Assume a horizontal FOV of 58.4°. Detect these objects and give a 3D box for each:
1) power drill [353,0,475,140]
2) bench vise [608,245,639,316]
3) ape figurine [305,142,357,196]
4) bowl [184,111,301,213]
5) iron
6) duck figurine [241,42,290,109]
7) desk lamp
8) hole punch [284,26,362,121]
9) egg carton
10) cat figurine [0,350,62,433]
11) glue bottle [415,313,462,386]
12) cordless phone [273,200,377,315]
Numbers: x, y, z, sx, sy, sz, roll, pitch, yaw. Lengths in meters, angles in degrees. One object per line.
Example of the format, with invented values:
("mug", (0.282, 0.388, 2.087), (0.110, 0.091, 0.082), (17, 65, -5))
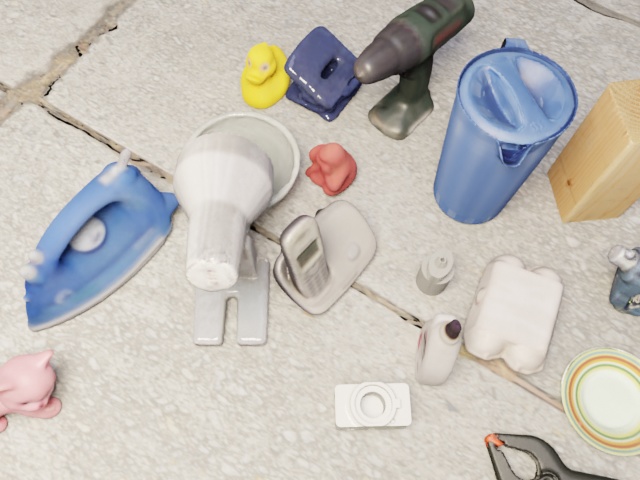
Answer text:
("power drill", (0.124, -0.240, 0.807), (0.075, 0.208, 0.230), (38, 72, 15))
("bench vise", (0.462, 0.056, 0.676), (0.207, 0.220, 0.121), (5, 67, 2))
("ape figurine", (0.017, -0.108, 0.814), (0.076, 0.092, 0.078), (-3, 67, -1))
("bowl", (-0.110, -0.097, 0.817), (0.167, 0.075, 0.167), (0, 67, 0))
("iron", (-0.305, -0.001, 0.738), (0.118, 0.141, 0.259), (33, 70, 13))
("duck figurine", (-0.087, -0.268, 0.885), (0.077, 0.086, 0.104), (19, 68, 8))
("desk lamp", (-0.113, 0.007, 0.697), (0.118, 0.213, 0.203), (-1, 67, -1))
("hole punch", (0.009, -0.256, 0.878), (0.101, 0.091, 0.109), (31, 70, 12))
("egg carton", (0.250, 0.094, 0.741), (0.107, 0.069, 0.150), (20, 68, 8))
("cat figurine", (-0.364, 0.177, 0.674), (0.128, 0.118, 0.067), (-17, 68, -8))
("glue bottle", (0.142, 0.120, 0.672), (0.037, 0.173, 0.078), (5, 67, 2))
("cordless phone", (0.007, 0.003, 0.715), (0.094, 0.185, 0.148), (36, 71, 14))
